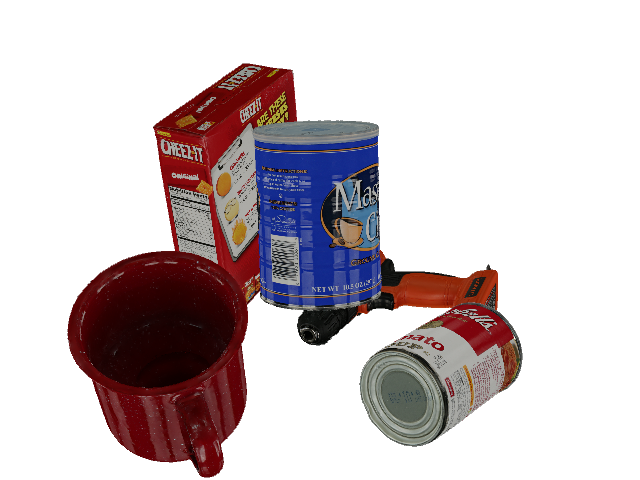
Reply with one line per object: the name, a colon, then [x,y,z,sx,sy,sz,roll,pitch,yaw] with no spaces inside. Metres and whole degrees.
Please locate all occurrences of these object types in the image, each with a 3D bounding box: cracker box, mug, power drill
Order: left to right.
mug: [-0.077,0.075,0.571,0.093,0.117,0.081,-22,-38,-16]
cracker box: [-0.087,-0.053,1.104,0.072,0.214,0.164,13,36,27]
power drill: [0.085,0.067,1.138,0.188,0.057,0.184,9,30,22]

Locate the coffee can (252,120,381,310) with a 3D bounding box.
coffee can: [-0.002,-0.024,0.877,0.103,0.140,0.103,-2,13,0]

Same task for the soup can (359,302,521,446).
soup can: [0.081,0.088,0.714,0.069,0.068,0.102,0,14,39]
